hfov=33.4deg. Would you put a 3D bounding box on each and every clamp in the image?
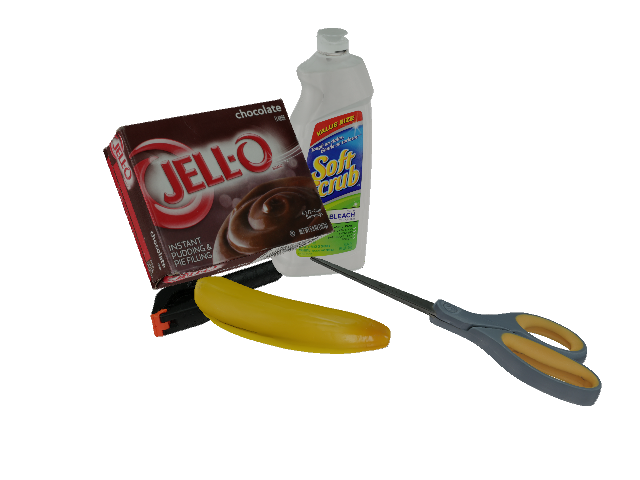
[{"bbox_3d":[-0.123,0.057,1.217,0.120,0.039,0.171,0,30,29],"label":"clamp"}]

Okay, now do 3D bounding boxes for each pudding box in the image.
[{"bbox_3d":[-0.059,-0.029,0.624,0.113,0.090,0.039,-15,-11,-35],"label":"pudding box"}]

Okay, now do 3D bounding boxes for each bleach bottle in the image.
[{"bbox_3d":[0.001,-0.089,1.082,0.102,0.251,0.068,-5,27,-12],"label":"bleach bottle"}]

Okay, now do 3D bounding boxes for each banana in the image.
[{"bbox_3d":[-0.038,0.054,0.830,0.198,0.037,0.069,16,27,42],"label":"banana"}]

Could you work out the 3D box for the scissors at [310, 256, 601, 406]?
[{"bbox_3d":[0.097,0.048,0.713,0.202,0.016,0.096,29,24,17],"label":"scissors"}]
